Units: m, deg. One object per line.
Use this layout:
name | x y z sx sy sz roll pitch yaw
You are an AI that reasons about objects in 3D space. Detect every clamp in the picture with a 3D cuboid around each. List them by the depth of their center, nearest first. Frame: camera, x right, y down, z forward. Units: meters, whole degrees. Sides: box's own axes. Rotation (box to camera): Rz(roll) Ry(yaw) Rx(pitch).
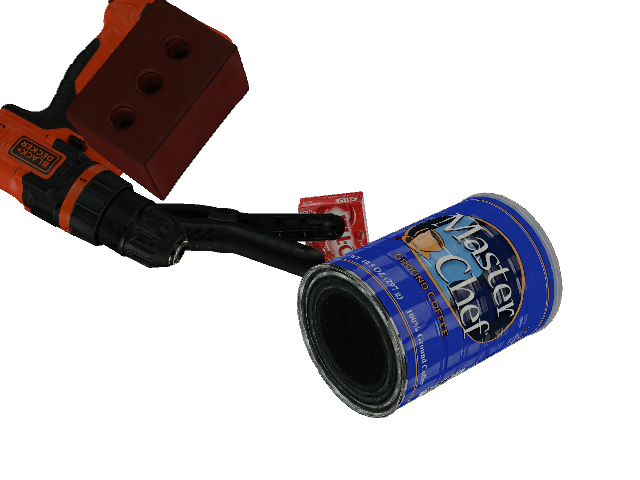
clamp | -0.081 -0.006 0.940 0.210 0.036 0.164 6 13 -1

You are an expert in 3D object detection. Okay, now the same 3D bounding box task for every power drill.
power drill | -0.139 -0.084 0.765 0.184 0.187 0.057 29 -29 9

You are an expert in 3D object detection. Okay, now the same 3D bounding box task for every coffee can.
coffee can | 0.071 0.039 0.689 0.140 0.103 0.103 -23 13 -32

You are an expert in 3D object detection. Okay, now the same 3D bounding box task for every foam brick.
foam brick | -0.081 -0.071 0.542 0.053 0.078 0.051 34 -10 11

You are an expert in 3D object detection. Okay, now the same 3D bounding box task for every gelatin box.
gelatin box | 0.017 -0.009 1.218 0.073 0.089 0.030 -5 29 7
